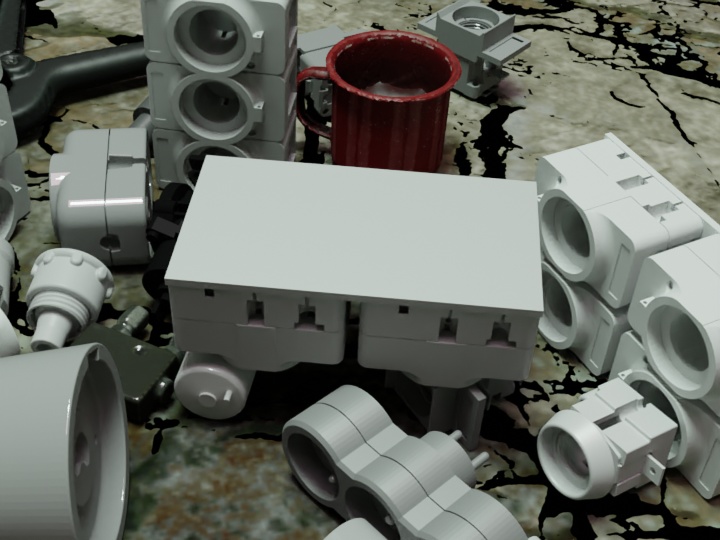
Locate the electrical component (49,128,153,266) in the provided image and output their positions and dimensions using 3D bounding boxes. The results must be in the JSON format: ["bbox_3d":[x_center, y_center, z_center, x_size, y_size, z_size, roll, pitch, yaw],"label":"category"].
[{"bbox_3d":[-0.166,-0.048,0.694,0.059,0.053,0.095,-3,42,-7],"label":"electrical component"}]

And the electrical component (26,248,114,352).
[{"bbox_3d":[-0.173,0.022,0.624,0.048,0.048,0.062,7,49,3],"label":"electrical component"}]

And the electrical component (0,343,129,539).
[{"bbox_3d":[-0.151,0.090,0.505,0.060,0.108,0.108,-3,42,1],"label":"electrical component"}]

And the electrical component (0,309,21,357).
[{"bbox_3d":[-0.218,0.058,0.579,0.079,0.043,0.077,34,49,30],"label":"electrical component"}]

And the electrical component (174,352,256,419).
[{"bbox_3d":[-0.076,0.047,0.604,0.040,0.040,0.078,8,41,5],"label":"electrical component"}]

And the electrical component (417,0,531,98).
[{"bbox_3d":[0.088,-0.174,0.849,0.081,0.063,0.042,32,49,28],"label":"electrical component"}]

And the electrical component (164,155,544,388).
[{"bbox_3d":[0.000,0.000,0.583,0.186,0.060,0.105,5,41,3],"label":"electrical component"}]

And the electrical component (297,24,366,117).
[{"bbox_3d":[-0.026,-0.153,0.834,0.081,0.042,0.063,-20,50,-24],"label":"electrical component"}]

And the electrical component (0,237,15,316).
[{"bbox_3d":[-0.227,0.007,0.641,0.040,0.040,0.046,-6,48,-11],"label":"electrical component"}]

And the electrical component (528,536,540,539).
[{"bbox_3d":[0.099,0.150,0.506,0.035,0.035,0.061,-22,45,-27],"label":"electrical component"}]

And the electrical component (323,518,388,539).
[{"bbox_3d":[0.001,0.161,0.478,0.079,0.044,0.077,-30,52,-32],"label":"electrical component"}]

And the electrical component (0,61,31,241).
[{"bbox_3d":[-0.258,-0.079,0.650,0.062,0.150,0.089,20,44,20],"label":"electrical component"}]

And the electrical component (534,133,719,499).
[{"bbox_3d":[0.162,0.022,0.601,0.060,0.105,0.186,-17,46,-22],"label":"electrical component"}]

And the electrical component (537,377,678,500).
[{"bbox_3d":[0.128,0.091,0.565,0.055,0.048,0.066,-17,40,-29],"label":"electrical component"}]

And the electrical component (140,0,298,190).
[{"bbox_3d":[-0.090,-0.122,0.711,0.089,0.150,0.061,7,40,4],"label":"electrical component"}]

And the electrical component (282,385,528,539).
[{"bbox_3d":[0.033,0.105,0.537,0.074,0.052,0.138,-30,52,-33],"label":"electrical component"}]

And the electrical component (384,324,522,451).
[{"bbox_3d":[0.053,0.055,0.604,0.064,0.042,0.081,-20,48,-24],"label":"electrical component"}]
